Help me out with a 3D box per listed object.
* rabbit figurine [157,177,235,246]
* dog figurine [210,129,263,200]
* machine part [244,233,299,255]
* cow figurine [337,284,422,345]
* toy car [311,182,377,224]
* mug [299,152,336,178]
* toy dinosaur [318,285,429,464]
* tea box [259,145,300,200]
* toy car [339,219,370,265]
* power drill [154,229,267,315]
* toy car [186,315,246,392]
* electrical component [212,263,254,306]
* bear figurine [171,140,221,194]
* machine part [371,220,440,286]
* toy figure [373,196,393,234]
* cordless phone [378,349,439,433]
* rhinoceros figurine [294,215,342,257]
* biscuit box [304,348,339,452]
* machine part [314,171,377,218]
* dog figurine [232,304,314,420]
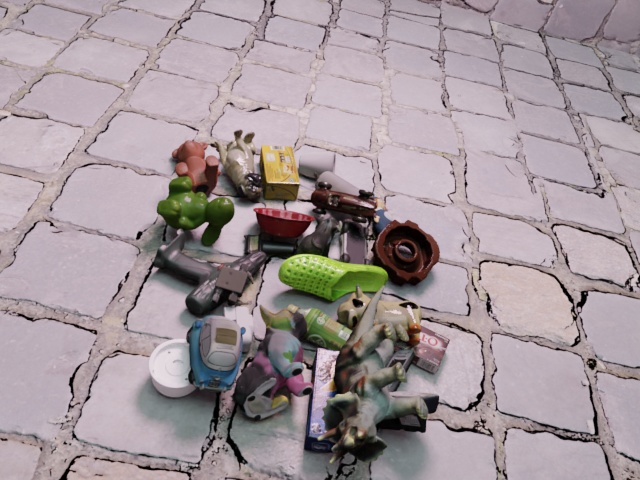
[{"bbox_3d":[-0.288,-0.060,1.314,0.170,0.158,0.121,5,45,16],"label":"rabbit figurine"},{"bbox_3d":[-0.213,-0.200,1.531,0.190,0.121,0.172,66,20,1],"label":"dog figurine"},{"bbox_3d":[-0.124,0.015,1.368,0.139,0.039,0.084,2,38,-11],"label":"machine part"},{"bbox_3d":[0.135,0.169,1.231,0.195,0.085,0.127,0,44,12],"label":"cow figurine"},{"bbox_3d":[0.057,-0.100,1.430,0.202,0.089,0.053,16,-1,38],"label":"toy car"},{"bbox_3d":[-0.008,-0.231,1.607,0.107,0.080,0.109,5,49,3],"label":"mug"},{"bbox_3d":[0.085,0.260,1.039,0.192,0.131,0.405,-27,26,14],"label":"toy dinosaur"},{"bbox_3d":[-0.119,-0.195,1.548,0.098,0.068,0.170,2,48,-13],"label":"tea box"},{"bbox_3d":[0.089,0.024,1.404,0.073,0.056,0.202,14,46,-11],"label":"toy car"},{"bbox_3d":[-0.266,0.060,1.265,0.207,0.086,0.232,34,50,7],"label":"power drill"},{"bbox_3d":[-0.198,0.204,1.037,0.109,0.103,0.162,14,42,-20],"label":"toy car"},{"bbox_3d":[-0.190,0.100,1.191,0.078,0.045,0.102,10,63,1],"label":"electrical component"},{"bbox_3d":[-0.345,-0.219,1.472,0.120,0.131,0.196,-14,58,-12],"label":"bear figurine"},{"bbox_3d":[0.220,0.034,1.401,0.179,0.056,0.179,7,62,-13],"label":"machine part"},{"bbox_3d":[0.169,-0.070,1.514,0.058,0.064,0.154,-19,54,3],"label":"toy figure"},{"bbox_3d":[0.185,0.296,1.112,0.147,0.088,0.184,-10,28,38],"label":"cordless phone"},{"bbox_3d":[-0.003,-0.004,1.363,0.073,0.112,0.190,20,25,11],"label":"rhinoceros figurine"},{"bbox_3d":[0.009,0.321,1.089,0.059,0.062,0.203,10,45,-4],"label":"biscuit box"},{"bbox_3d":[0.068,-0.125,1.505,0.079,0.079,0.243,-28,48,-35],"label":"machine part"},{"bbox_3d":[-0.104,0.235,1.109,0.191,0.108,0.219,-28,38,-1],"label":"dog figurine"}]
